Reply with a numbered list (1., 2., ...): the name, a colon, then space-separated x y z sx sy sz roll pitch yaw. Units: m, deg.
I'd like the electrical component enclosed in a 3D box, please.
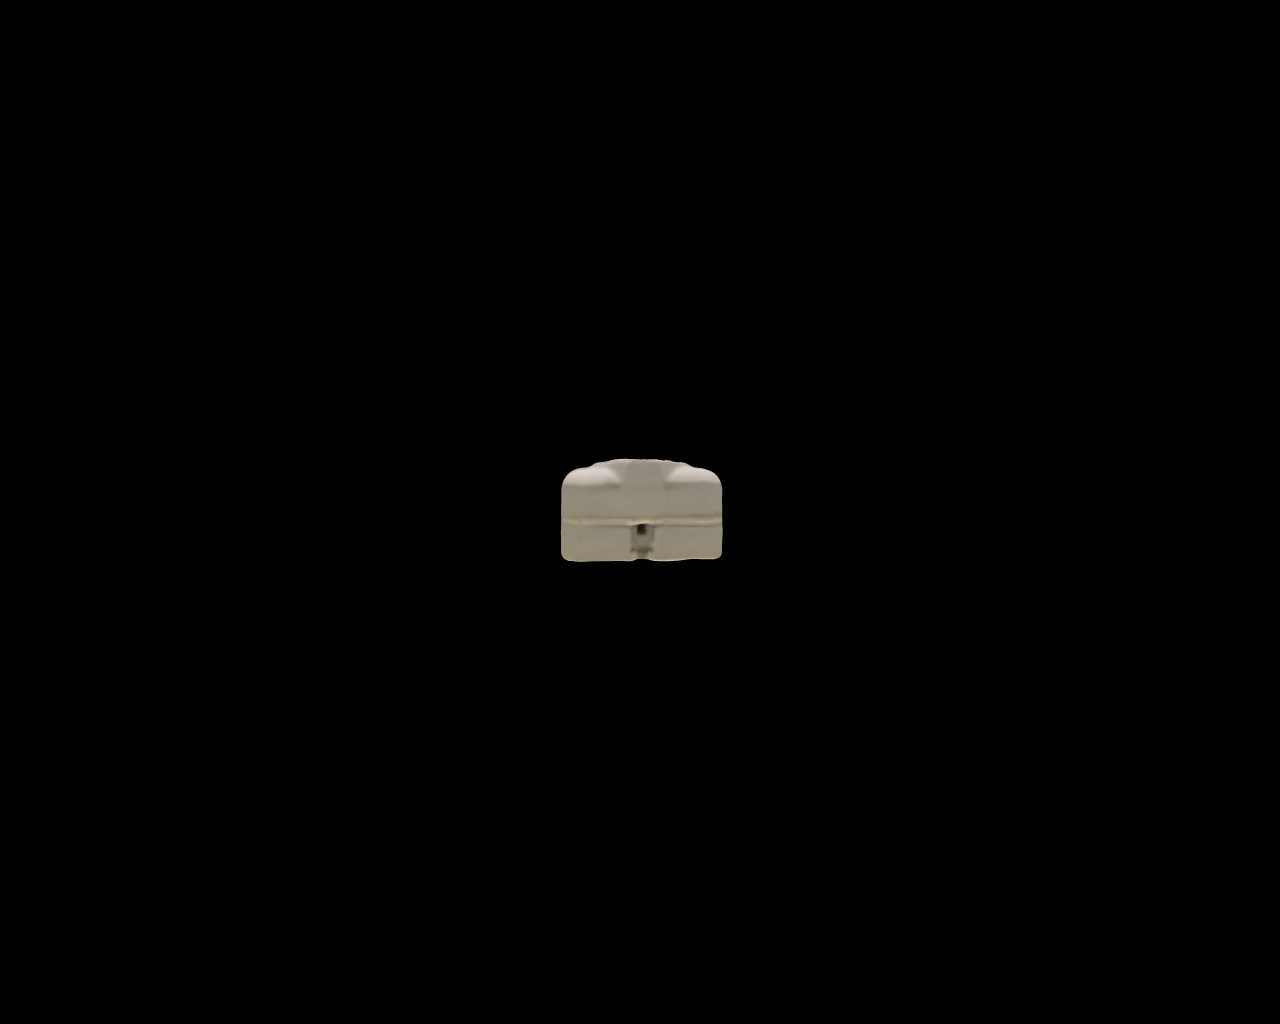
1. electrical component: 0.001 -0.003 0.650 0.095 0.059 0.054 0 4 -2
